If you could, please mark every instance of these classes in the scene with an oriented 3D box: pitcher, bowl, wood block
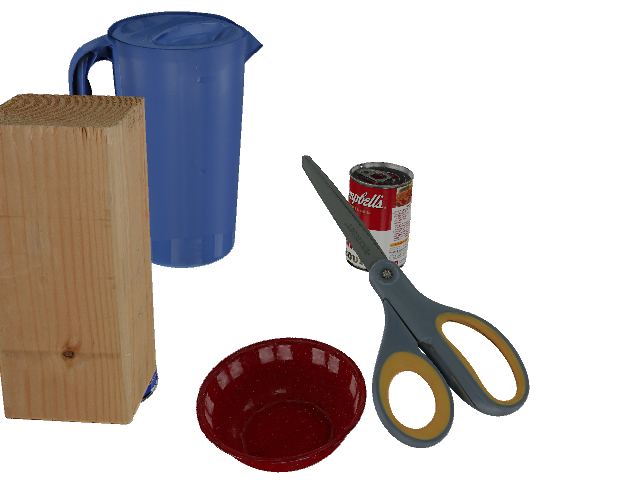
[{"bbox_3d":[-0.150,-0.098,1.065,0.149,0.243,0.144,13,28,21],"label":"pitcher"},{"bbox_3d":[-0.034,0.166,1.015,0.162,0.055,0.162,-5,37,3],"label":"bowl"},{"bbox_3d":[-0.168,0.011,0.725,0.091,0.206,0.090,2,20,3],"label":"wood block"}]

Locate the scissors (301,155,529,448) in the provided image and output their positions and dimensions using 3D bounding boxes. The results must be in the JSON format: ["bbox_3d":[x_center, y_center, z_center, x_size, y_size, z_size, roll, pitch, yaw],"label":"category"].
[{"bbox_3d":[0.031,0.039,0.625,0.202,0.096,0.016,41,-20,17],"label":"scissors"}]

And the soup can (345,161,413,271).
[{"bbox_3d":[0.062,-0.025,1.144,0.068,0.102,0.068,2,25,-1],"label":"soup can"}]

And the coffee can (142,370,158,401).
[{"bbox_3d":[-0.200,0.068,0.943,0.103,0.140,0.103,-1,24,0],"label":"coffee can"}]
